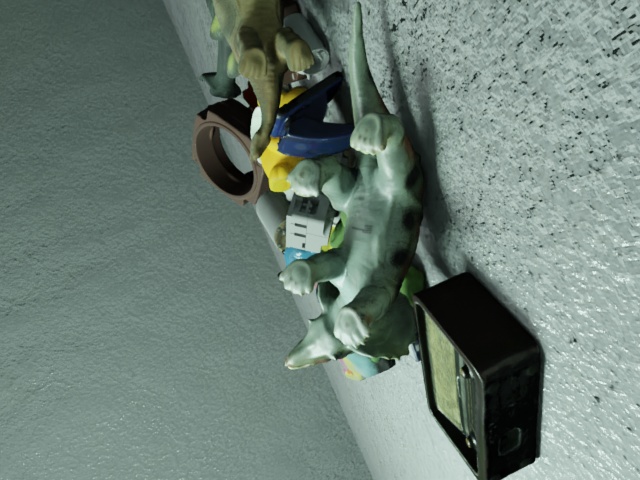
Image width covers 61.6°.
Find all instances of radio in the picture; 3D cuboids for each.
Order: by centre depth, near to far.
[{"bbox_3d":[0.174,0.161,0.599,0.131,0.073,0.229,-125,14,-51],"label":"radio"}]

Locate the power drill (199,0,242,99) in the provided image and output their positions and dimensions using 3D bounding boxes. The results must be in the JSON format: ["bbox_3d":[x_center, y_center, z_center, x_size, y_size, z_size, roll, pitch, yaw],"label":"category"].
[{"bbox_3d":[-0.207,-0.428,1.159,0.232,0.086,0.207,53,136,32],"label":"power drill"}]

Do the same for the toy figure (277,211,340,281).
[{"bbox_3d":[-0.005,-0.005,0.914,0.082,0.180,0.089,26,-163,-8],"label":"toy figure"}]

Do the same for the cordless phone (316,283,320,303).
[{"bbox_3d":[0.057,0.077,0.988,0.146,0.089,0.184,44,-164,-23],"label":"cordless phone"}]

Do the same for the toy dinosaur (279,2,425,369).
[{"bbox_3d":[0.058,-0.021,0.588,0.131,0.192,0.404,18,101,27],"label":"toy dinosaur"}]

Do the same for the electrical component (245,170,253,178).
[{"bbox_3d":[-0.116,-0.166,1.274,0.048,0.119,0.074,-137,28,-69],"label":"electrical component"}]

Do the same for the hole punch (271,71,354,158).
[{"bbox_3d":[-0.005,-0.152,0.735,0.092,0.116,0.142,59,171,-4],"label":"hole punch"}]

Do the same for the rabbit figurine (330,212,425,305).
[{"bbox_3d":[0.073,0.004,0.766,0.159,0.121,0.170,-128,34,-80],"label":"rabbit figurine"}]

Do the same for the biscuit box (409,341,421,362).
[{"bbox_3d":[0.121,0.109,0.801,0.203,0.063,0.059,-144,31,-72],"label":"biscuit box"}]

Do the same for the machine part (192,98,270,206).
[{"bbox_3d":[-0.185,-0.189,1.183,0.201,0.087,0.201,36,142,12],"label":"machine part"}]

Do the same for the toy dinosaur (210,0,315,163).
[{"bbox_3d":[-0.090,-0.330,0.642,0.199,0.105,0.470,-164,72,-65],"label":"toy dinosaur"}]

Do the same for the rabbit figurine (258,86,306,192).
[{"bbox_3d":[-0.036,-0.188,0.895,0.173,0.122,0.162,113,143,-58],"label":"rabbit figurine"}]

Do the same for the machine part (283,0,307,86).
[{"bbox_3d":[-0.073,-0.330,0.838,0.179,0.056,0.179,62,170,19],"label":"machine part"}]

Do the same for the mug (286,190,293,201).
[{"bbox_3d":[-0.033,-0.132,1.022,0.110,0.081,0.107,-132,29,-75],"label":"mug"}]

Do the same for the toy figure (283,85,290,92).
[{"bbox_3d":[-0.095,-0.297,1.027,0.155,0.064,0.057,55,132,31],"label":"toy figure"}]

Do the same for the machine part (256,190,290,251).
[{"bbox_3d":[-0.073,-0.040,1.062,0.243,0.079,0.079,-127,16,-61],"label":"machine part"}]

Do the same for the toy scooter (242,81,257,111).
[{"bbox_3d":[-0.140,-0.277,1.207,0.135,0.075,0.184,61,148,9],"label":"toy scooter"}]

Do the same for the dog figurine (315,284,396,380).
[{"bbox_3d":[0.066,0.173,1.136,0.191,0.108,0.219,137,112,-81],"label":"dog figurine"}]
